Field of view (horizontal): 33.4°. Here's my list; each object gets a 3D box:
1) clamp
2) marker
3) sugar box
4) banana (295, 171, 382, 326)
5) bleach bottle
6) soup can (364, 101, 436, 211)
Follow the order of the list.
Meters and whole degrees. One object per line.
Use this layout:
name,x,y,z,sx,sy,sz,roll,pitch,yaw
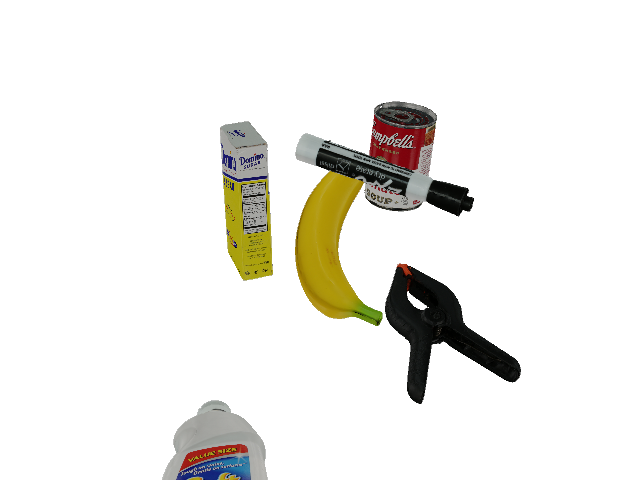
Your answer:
clamp,0.125,0.090,1.077,0.120,0.171,0.039,1,-45,-19
marker,0.042,-0.043,0.695,0.121,0.020,0.020,20,6,16
sugar box,-0.092,-0.049,1.321,0.048,0.176,0.093,-11,25,-14
banana,0.012,-0.001,0.926,0.069,0.198,0.037,4,-42,-7
bleach bottle,-0.089,0.208,0.823,0.102,0.068,0.251,-3,27,-4
soup can,0.086,-0.091,1.161,0.068,0.102,0.068,5,29,-3
